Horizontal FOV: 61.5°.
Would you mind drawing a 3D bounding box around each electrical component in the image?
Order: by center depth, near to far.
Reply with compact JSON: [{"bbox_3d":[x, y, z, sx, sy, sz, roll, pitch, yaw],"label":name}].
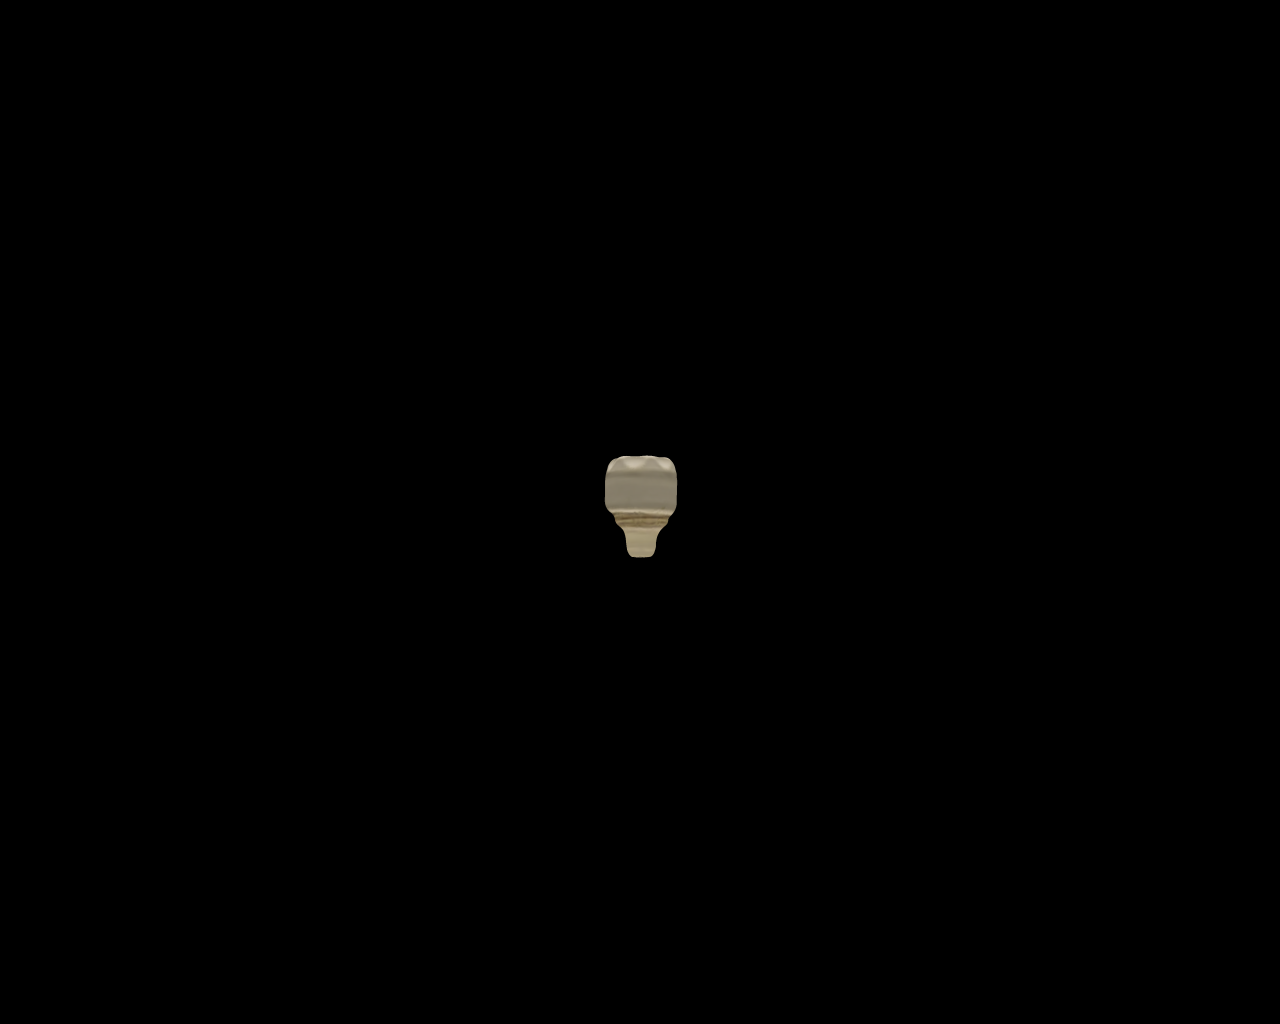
[{"bbox_3d":[0.001,-0.003,0.650,0.043,0.062,0.043,0,-4,0],"label":"electrical component"}]
